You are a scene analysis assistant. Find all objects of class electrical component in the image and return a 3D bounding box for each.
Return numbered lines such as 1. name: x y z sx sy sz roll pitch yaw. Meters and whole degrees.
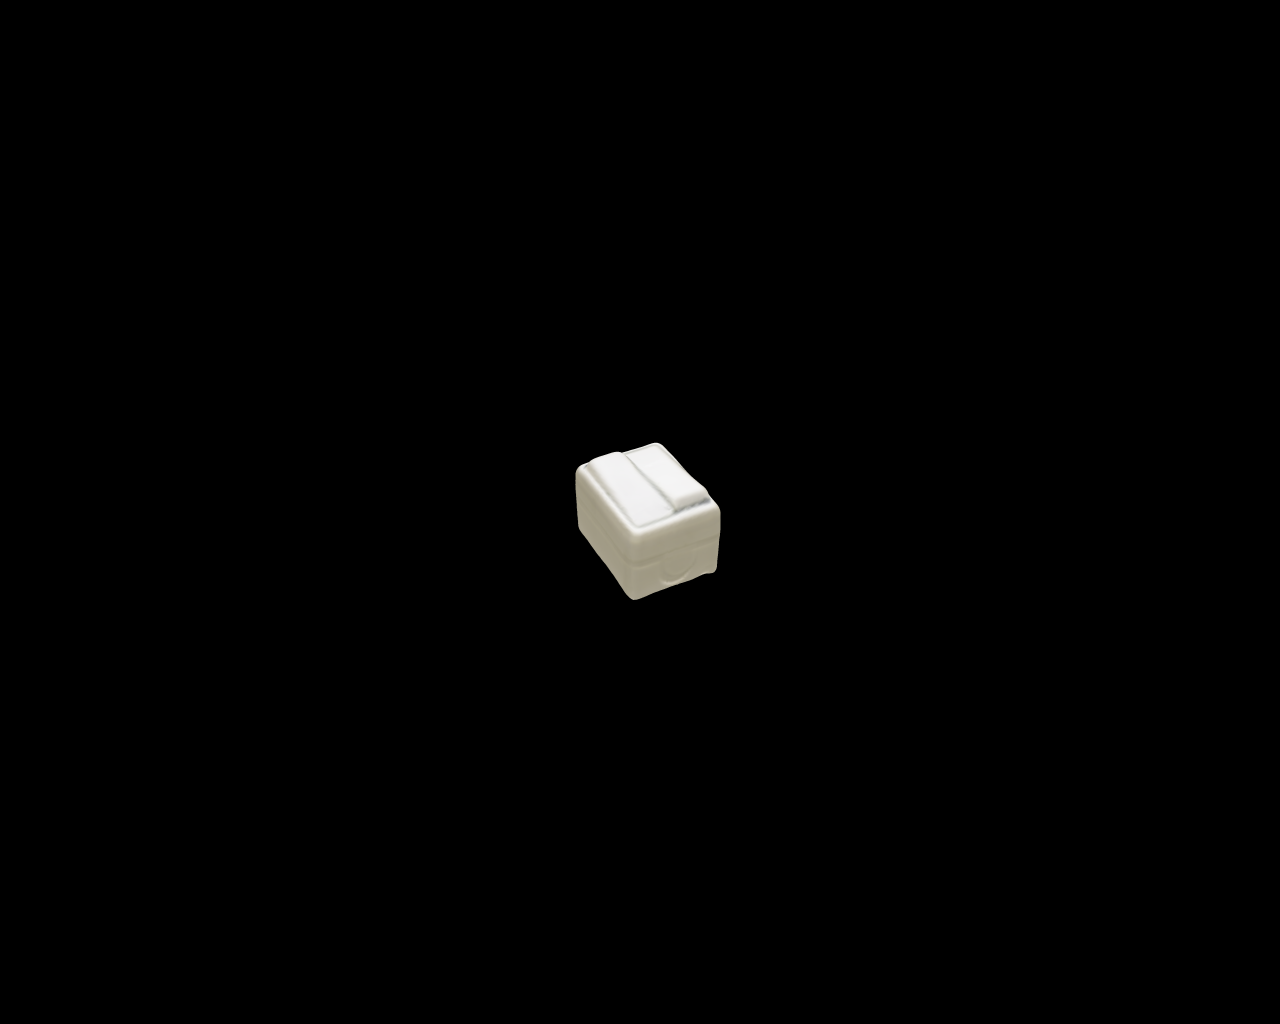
1. electrical component: 0.001 -0.003 0.650 0.062 0.061 0.096 -17 41 -21
